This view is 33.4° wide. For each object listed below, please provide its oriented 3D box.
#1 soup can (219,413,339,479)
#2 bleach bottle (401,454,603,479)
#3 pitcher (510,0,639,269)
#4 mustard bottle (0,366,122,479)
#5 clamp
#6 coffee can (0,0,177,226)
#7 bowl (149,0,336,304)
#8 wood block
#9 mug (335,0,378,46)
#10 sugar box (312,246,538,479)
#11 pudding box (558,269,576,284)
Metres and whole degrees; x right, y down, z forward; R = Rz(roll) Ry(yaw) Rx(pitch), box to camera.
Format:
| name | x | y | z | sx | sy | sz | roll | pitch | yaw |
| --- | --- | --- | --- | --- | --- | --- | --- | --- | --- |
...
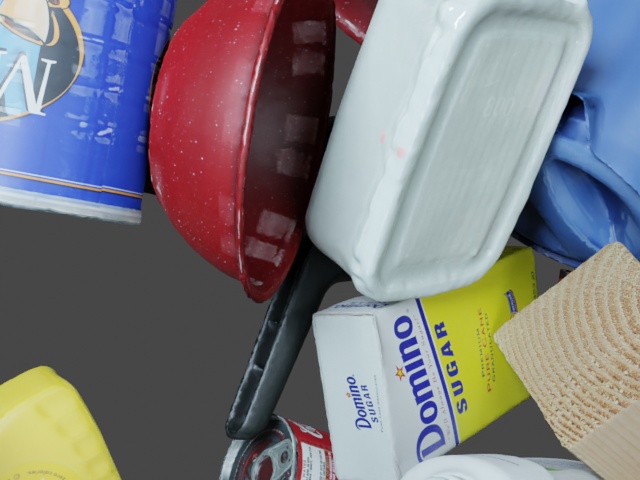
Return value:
| name | x | y | z | sx | sy | sz | roll | pitch | yaw |
| --- | --- | --- | --- | --- | --- | --- | --- | --- | --- |
| soup can | 0.003 | 0.143 | 0.596 | 0.102 | 0.069 | 0.068 | 25 | 83 | -32 |
| bleach bottle | 0.094 | 0.145 | 0.568 | 0.250 | 0.103 | 0.068 | 29 | 60 | -61 |
| pitcher | 0.197 | -0.102 | 0.659 | 0.145 | 0.149 | 0.242 | 40 | 69 | -16 |
| mustard bottle | -0.185 | 0.143 | 0.486 | 0.191 | 0.058 | 0.096 | -29 | 117 | -25 |
| clamp | -0.004 | 0.001 | 0.590 | 0.209 | 0.036 | 0.164 | -24 | 100 | -29 |
| coffee can | -0.119 | -0.083 | 0.474 | 0.102 | 0.103 | 0.140 | 10 | 90 | -32 |
| bowl | -0.037 | -0.054 | 0.494 | 0.055 | 0.162 | 0.162 | 10 | 91 | 10 |
| wood block | 0.202 | 0.101 | 0.636 | 0.091 | 0.090 | 0.205 | -40 | 134 | 12 |
| mug | 0.058 | -0.151 | 0.580 | 0.117 | 0.093 | 0.081 | 46 | 66 | -10 |
| sugar box | 0.070 | 0.065 | 0.606 | 0.175 | 0.048 | 0.093 | -19 | 103 | -53 |
| pudding box | 0.209 | 0.070 | 0.731 | 0.113 | 0.039 | 0.090 | 7 | 92 | -32 |
